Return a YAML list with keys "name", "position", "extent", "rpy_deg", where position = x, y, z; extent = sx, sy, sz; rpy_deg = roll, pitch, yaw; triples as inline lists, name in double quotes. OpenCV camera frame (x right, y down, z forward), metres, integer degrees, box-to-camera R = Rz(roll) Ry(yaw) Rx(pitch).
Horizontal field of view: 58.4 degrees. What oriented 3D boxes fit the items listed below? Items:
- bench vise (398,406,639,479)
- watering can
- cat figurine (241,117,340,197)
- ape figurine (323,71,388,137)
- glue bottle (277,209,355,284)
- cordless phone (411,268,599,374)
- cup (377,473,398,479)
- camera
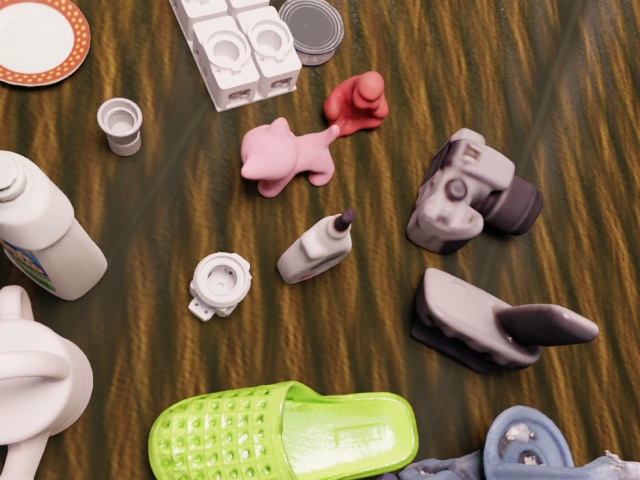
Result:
- name: "bench vise"
  position: [0.183, 0.241, 0.535]
  extent: [0.208, 0.219, 0.121]
  rpy_deg: [-34, 84, -20]
- name: "watering can"
  position: [-0.251, 0.124, 0.474]
  extent: [0.101, 0.194, 0.173]
  rpy_deg: [-29, 82, -20]
- name: "cat figurine"
  position: [-0.036, -0.099, 0.635]
  extent: [0.128, 0.117, 0.067]
  rpy_deg: [-19, 79, -18]
- name: "ape figurine"
  position: [0.049, -0.170, 0.692]
  extent: [0.078, 0.092, 0.076]
  rpy_deg: [21, 70, -7]
- name: "glue bottle"
  position: [0.005, 0.002, 0.586]
  extent: [0.078, 0.173, 0.037]
  rpy_deg: [-27, 82, -19]
- name: "cordless phone"
  position: [0.188, 0.075, 0.604]
  extent: [0.147, 0.185, 0.094]
  rpy_deg: [24, 70, -6]
- name: "cup"
  position: [0.024, 0.271, 0.553]
  extent: [0.091, 0.095, 0.118]
  rpy_deg: [43, 69, 1]
- name: "camera"
  position: [0.195, -0.049, 0.688]
  extent: [0.137, 0.100, 0.143]
  rpy_deg: [26, 69, -5]
